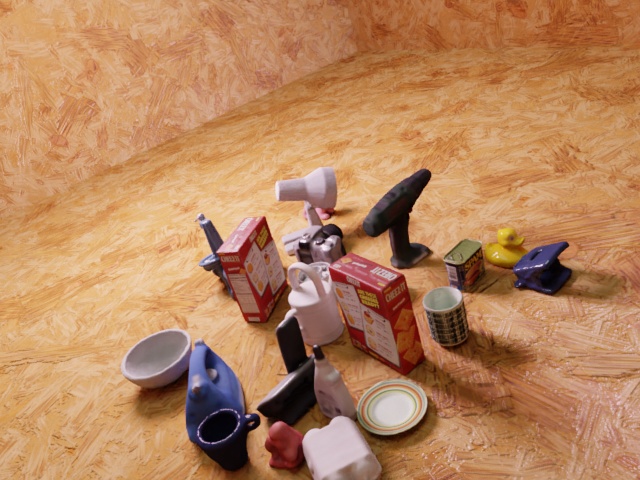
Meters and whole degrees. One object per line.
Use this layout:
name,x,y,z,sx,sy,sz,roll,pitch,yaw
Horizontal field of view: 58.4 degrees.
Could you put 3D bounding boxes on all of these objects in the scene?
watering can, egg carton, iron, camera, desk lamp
watering can,-0.015,0.127,1.274,0.100,0.194,0.173,-2,32,26
egg carton,0.033,0.366,0.954,0.107,0.069,0.150,-24,29,-12
iron,-0.234,0.281,1.175,0.118,0.142,0.257,-19,28,-3
camera,0.014,0.006,1.572,0.142,0.101,0.137,8,37,38
desk lamp,-0.034,-0.092,1.653,0.203,0.214,0.117,-20,28,-5

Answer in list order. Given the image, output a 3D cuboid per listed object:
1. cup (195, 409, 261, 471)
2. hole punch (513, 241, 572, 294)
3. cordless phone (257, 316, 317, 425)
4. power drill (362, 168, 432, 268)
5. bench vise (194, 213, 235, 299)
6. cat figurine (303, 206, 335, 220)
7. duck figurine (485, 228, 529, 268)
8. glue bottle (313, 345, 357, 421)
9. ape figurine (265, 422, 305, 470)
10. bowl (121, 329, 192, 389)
cup,-0.154,0.363,1.034,0.118,0.095,0.091,-20,28,-6
hole punch,0.479,0.052,1.245,0.109,0.091,0.100,-36,34,-31
cordless phone,-0.072,0.246,1.103,0.093,0.185,0.148,10,38,40
power drill,0.211,-0.045,1.441,0.230,0.209,0.075,-33,32,-27
bench vise,-0.256,0.034,1.544,0.206,0.220,0.122,12,40,42
cat figurine,-0.004,-0.129,1.804,0.127,0.118,0.067,2,34,32
duck figurine,0.437,0.011,1.346,0.104,0.086,0.078,6,36,37
glue bottle,0.016,0.259,1.043,0.077,0.173,0.037,12,40,42
ape figurine,-0.064,0.355,1.002,0.076,0.092,0.077,-26,29,-15
bowl,-0.362,0.284,1.311,0.167,0.075,0.167,-13,29,8
